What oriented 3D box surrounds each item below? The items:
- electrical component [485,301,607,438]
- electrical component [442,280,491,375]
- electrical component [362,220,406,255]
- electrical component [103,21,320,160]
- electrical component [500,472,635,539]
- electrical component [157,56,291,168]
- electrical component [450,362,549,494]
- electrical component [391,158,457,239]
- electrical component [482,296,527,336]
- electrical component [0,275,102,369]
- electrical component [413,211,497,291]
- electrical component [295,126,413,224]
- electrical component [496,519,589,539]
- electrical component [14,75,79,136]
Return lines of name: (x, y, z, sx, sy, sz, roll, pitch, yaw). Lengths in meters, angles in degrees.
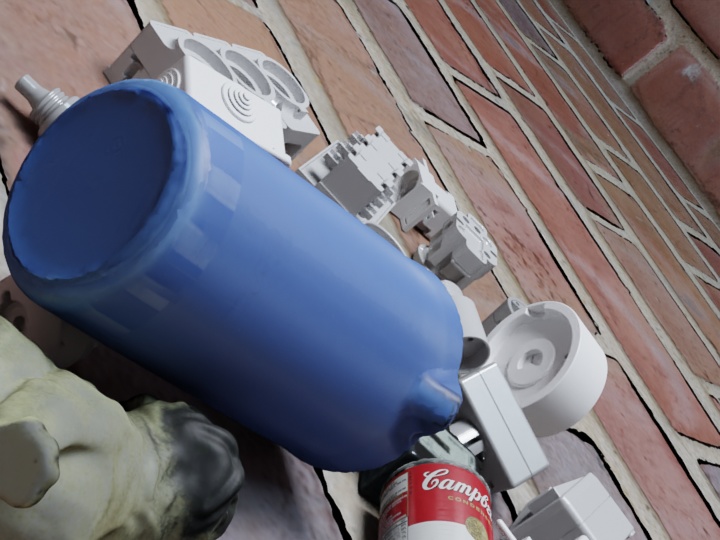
electrical component: (0.152, 0.087, 0.885, 0.060, 0.108, 0.108, 43, 23, -29)
electrical component: (0.078, 0.043, 0.897, 0.043, 0.043, 0.081, 34, 27, -32)
electrical component: (0.000, 0.000, 0.807, 0.058, 0.057, 0.078, 42, 24, -16)
electrical component: (-0.105, -0.128, 0.815, 0.089, 0.062, 0.150, 55, 23, 16)
electrical component: (0.150, 0.186, 0.775, 0.061, 0.062, 0.096, 54, 23, 14)
electrical component: (-0.106, -0.082, 0.694, 0.100, 0.100, 0.048, 27, 44, -42)
electrical component: (0.077, 0.121, 0.761, 0.076, 0.047, 0.083, -23, 83, -31)
electrical component: (0.061, -0.066, 1.044, 0.064, 0.042, 0.081, 37, 26, -29)
electrical component: (0.135, 0.060, 0.969, 0.055, 0.047, 0.055, 39, 24, -22)
electrical component: (-0.146, 0.027, 0.516, 0.048, 0.048, 0.062, 57, 17, 19)
electrical component: (0.086, -0.012, 0.981, 0.058, 0.057, 0.078, 43, 23, -14)
electrical component: (-0.001, -0.078, 0.921, 0.078, 0.063, 0.121, 47, 23, -4)
electrical component: (0.099, 0.188, 0.653, 0.075, 0.083, 0.047, 53, 23, 11)
electrical component: (-0.183, -0.093, 0.652, 0.061, 0.035, 0.035, 44, 23, -5)
